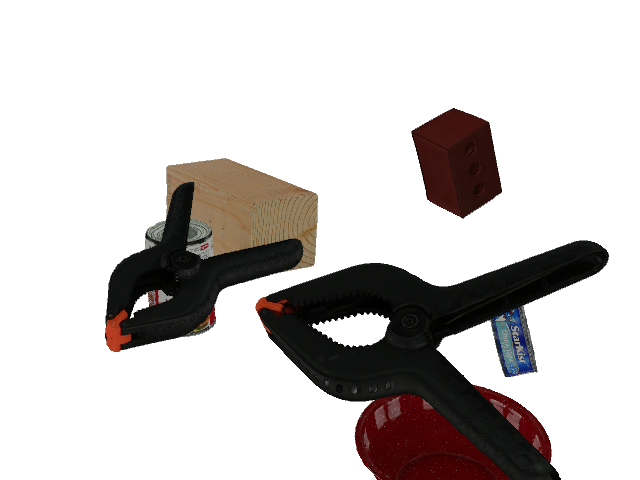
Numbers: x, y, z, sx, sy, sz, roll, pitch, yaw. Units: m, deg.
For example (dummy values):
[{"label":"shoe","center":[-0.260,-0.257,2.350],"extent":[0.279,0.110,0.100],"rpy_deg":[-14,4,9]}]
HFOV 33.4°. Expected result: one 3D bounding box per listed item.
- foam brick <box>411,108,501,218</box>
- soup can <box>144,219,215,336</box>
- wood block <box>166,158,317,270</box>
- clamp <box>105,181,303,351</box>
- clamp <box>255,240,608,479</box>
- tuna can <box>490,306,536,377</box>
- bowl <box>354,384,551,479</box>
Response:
[{"label":"foam brick","center":[0.125,-0.071,0.973],"extent":[0.053,0.078,0.051],"rpy_deg":[-32,36,-20]},{"label":"soup can","center":[-0.141,0.037,1.078],"extent":[0.068,0.102,0.068],"rpy_deg":[0,23,0]},{"label":"wood block","center":[-0.099,-0.032,1.292],"extent":[0.090,0.090,0.206],"rpy_deg":[-10,21,-34]},{"label":"clamp","center":[-0.109,0.017,0.810],"extent":[0.120,0.039,0.171],"rpy_deg":[31,45,29]},{"label":"clamp","center":[0.064,0.051,0.639],"extent":[0.210,0.164,0.036],"rpy_deg":[12,-35,26]},{"label":"tuna can","center":[0.197,0.097,1.099],"extent":[0.034,0.086,0.086],"rpy_deg":[-13,-3,11]},{"label":"bowl","center":[0.109,0.186,0.893],"extent":[0.162,0.055,0.162],"rpy_deg":[1,29,0]}]
